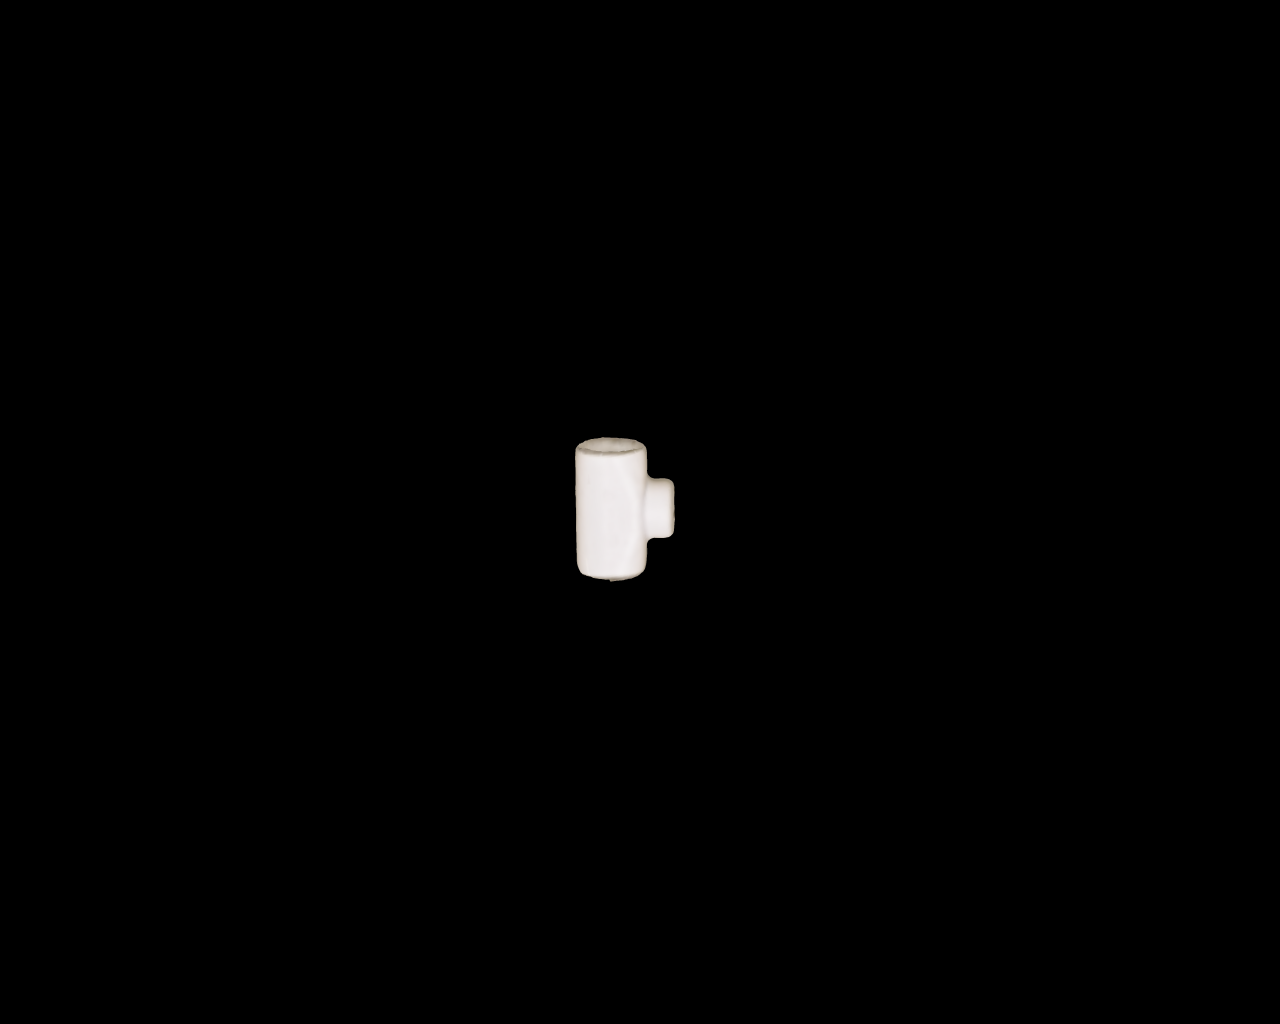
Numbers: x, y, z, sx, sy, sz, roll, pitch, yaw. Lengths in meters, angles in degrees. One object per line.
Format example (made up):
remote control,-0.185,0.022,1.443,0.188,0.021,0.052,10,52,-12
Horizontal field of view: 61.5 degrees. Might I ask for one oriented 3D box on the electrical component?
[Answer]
electrical component,0.001,-0.003,0.650,0.079,0.077,0.044,0,16,0
